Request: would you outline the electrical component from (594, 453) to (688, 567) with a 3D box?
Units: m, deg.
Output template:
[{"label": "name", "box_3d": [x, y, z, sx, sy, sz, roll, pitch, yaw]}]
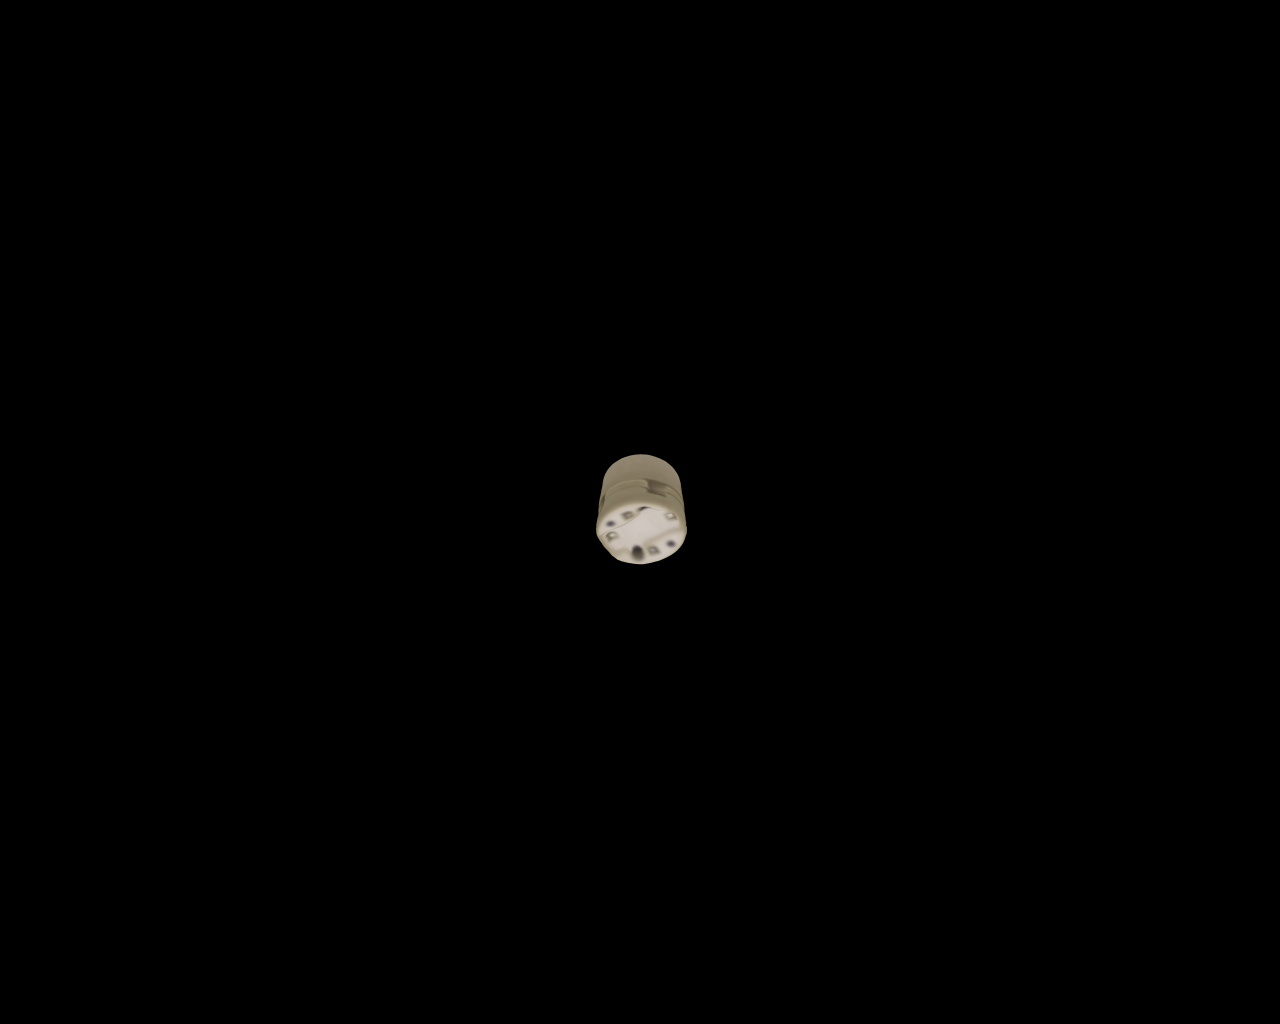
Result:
[{"label": "electrical component", "box_3d": [0.001, -0.003, 0.650, 0.055, 0.055, 0.047, 0, 44, 0]}]
